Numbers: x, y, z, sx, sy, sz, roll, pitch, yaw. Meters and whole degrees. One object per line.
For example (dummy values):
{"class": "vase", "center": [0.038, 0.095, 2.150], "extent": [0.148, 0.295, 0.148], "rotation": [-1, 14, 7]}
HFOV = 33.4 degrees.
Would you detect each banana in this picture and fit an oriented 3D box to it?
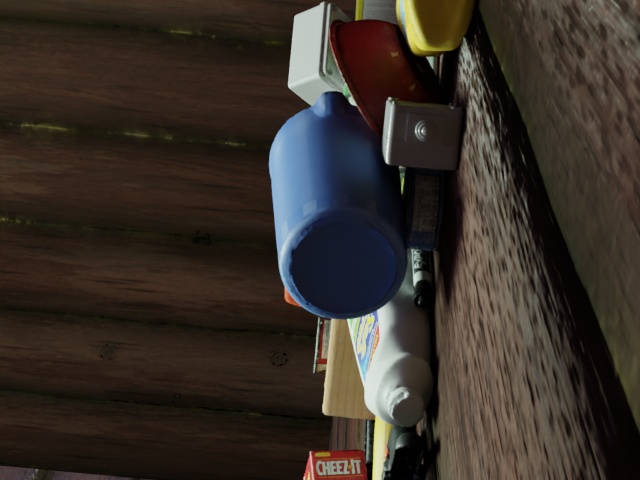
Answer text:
{"class": "banana", "center": [0.075, 0.212, 1.060], "extent": [0.069, 0.037, 0.197], "rotation": [67, -156, -52]}

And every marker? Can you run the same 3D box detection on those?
{"class": "marker", "center": [0.098, 0.025, 1.029], "extent": [0.121, 0.020, 0.020], "rotation": [-85, 0, -56]}

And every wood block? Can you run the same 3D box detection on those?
{"class": "wood block", "center": [0.057, 0.088, 1.192], "extent": [0.091, 0.090, 0.206], "rotation": [-82, -3, -71]}

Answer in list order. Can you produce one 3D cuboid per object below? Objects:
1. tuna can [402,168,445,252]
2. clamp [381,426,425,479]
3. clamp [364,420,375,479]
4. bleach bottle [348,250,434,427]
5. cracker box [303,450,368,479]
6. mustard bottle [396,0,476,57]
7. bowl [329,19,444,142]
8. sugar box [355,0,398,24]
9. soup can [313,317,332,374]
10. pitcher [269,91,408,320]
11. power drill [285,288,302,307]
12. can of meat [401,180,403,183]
{"class": "tuna can", "center": [0.096, -0.033, 1.011], "extent": [0.086, 0.034, 0.086], "rotation": [15, -101, -90]}
{"class": "clamp", "center": [0.071, 0.220, 0.939], "extent": [0.171, 0.039, 0.120], "rotation": [34, -113, -85]}
{"class": "clamp", "center": [0.065, 0.284, 1.277], "extent": [0.164, 0.036, 0.210], "rotation": [-89, 0, -50]}
{"class": "bleach bottle", "center": [0.071, 0.092, 1.008], "extent": [0.251, 0.068, 0.103], "rotation": [-97, 25, -69]}
{"class": "cracker box", "center": [0.022, 0.367, 1.200], "extent": [0.164, 0.072, 0.213], "rotation": [102, 165, -54]}
{"class": "mustard bottle", "center": [0.101, -0.216, 0.968], "extent": [0.191, 0.058, 0.096], "rotation": [-89, -3, -84]}
{"class": "bowl", "center": [0.075, -0.156, 1.041], "extent": [0.162, 0.055, 0.162], "rotation": [48, -154, -32]}
{"class": "sugar box", "center": [0.083, -0.215, 1.235], "extent": [0.048, 0.093, 0.176], "rotation": [91, -176, -67]}
{"class": "soup can", "center": [0.046, 0.132, 1.293], "extent": [0.068, 0.102, 0.068], "rotation": [19, -104, -90]}
{"class": "pitcher", "center": [0.018, -0.019, 0.992], "extent": [0.145, 0.149, 0.243], "rotation": [-43, 19, 18]}
{"class": "power drill", "center": [-0.009, 0.002, 1.299], "extent": [0.187, 0.057, 0.184], "rotation": [-86, -1, -60]}
{"class": "can of meat", "center": [0.090, -0.100, 1.473], "extent": [0.084, 0.057, 0.102], "rotation": [-89, 2, -46]}
